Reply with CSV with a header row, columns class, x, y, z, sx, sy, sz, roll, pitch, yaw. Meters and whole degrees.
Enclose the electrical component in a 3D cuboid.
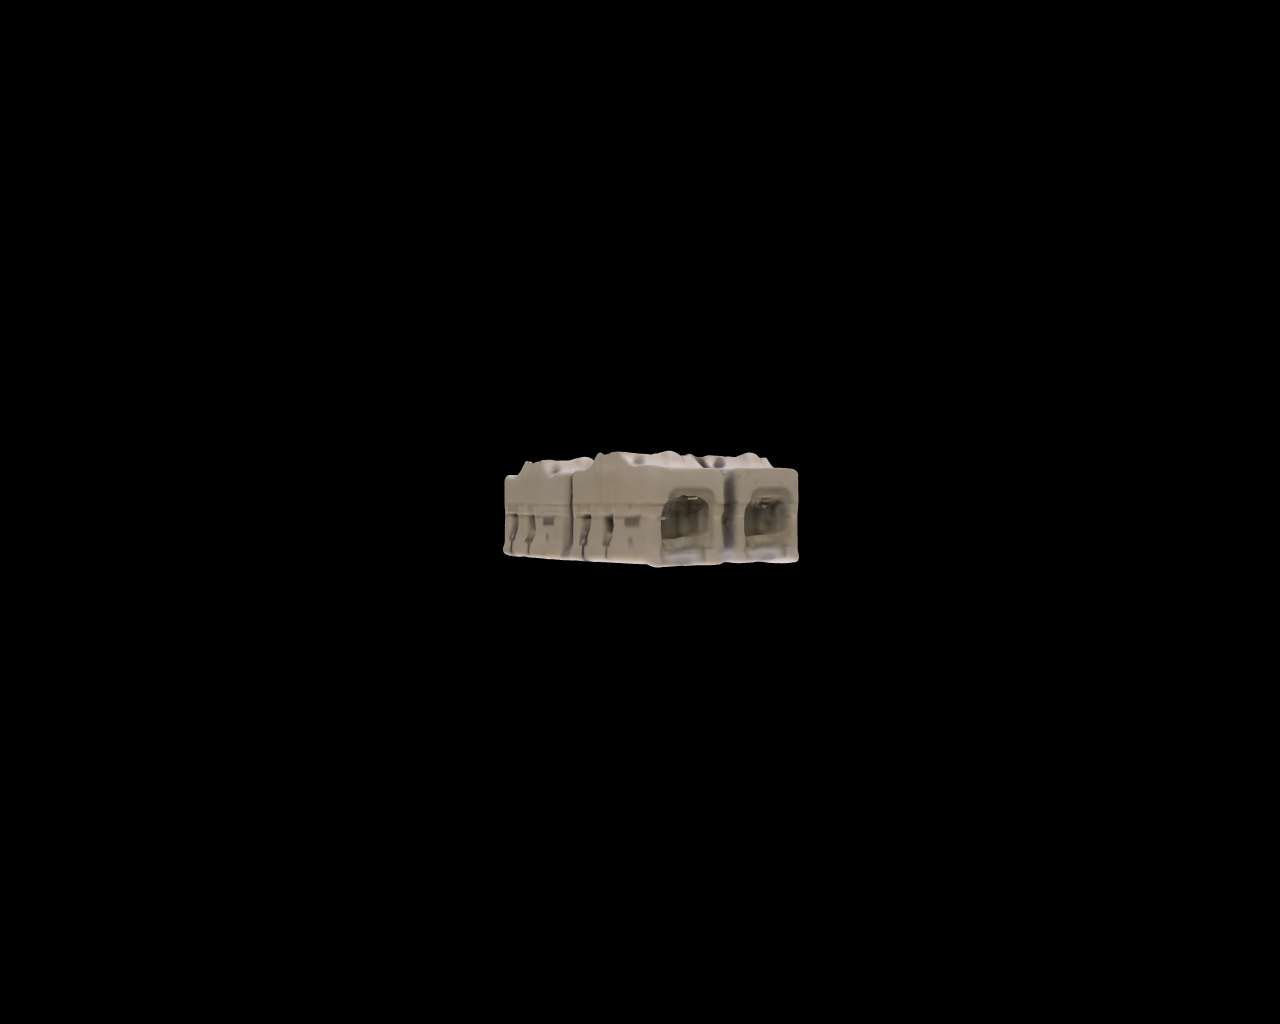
class,x,y,z,sx,sy,sz,roll,pitch,yaw
electrical component,0.001,-0.003,0.650,0.105,0.060,0.186,0,0,-32
